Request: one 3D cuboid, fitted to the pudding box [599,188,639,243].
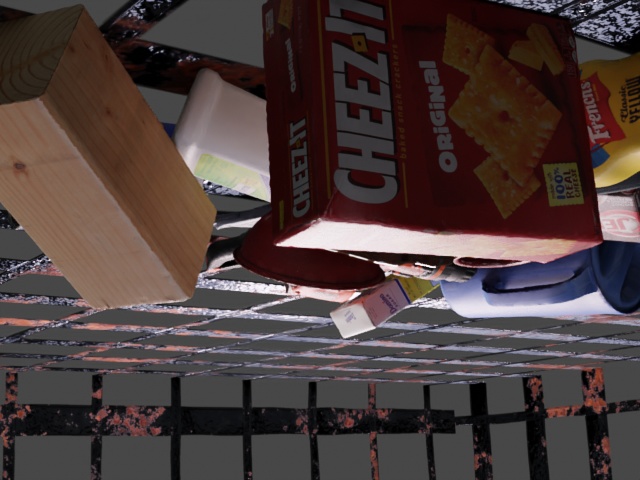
[{"bbox_3d":[0.271,-0.037,1.080,0.114,0.039,0.090,7,152,28],"label":"pudding box"}]

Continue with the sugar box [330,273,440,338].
[{"bbox_3d":[0.106,0.064,1.416,0.176,0.048,0.093,-28,180,-29],"label":"sugar box"}]

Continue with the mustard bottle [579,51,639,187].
[{"bbox_3d":[0.219,-0.091,0.798,0.058,0.096,0.192,8,164,-41],"label":"mustard bottle"}]

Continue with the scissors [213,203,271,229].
[{"bbox_3d":[-0.098,-0.019,1.177,0.201,0.016,0.096,-12,172,-3],"label":"scissors"}]

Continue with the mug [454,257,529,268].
[{"bbox_3d":[0.182,-0.016,1.159,0.093,0.081,0.117,4,166,-23],"label":"mug"}]

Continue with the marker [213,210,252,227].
[{"bbox_3d":[-0.080,-0.024,1.229,0.121,0.020,0.020,2,167,-17],"label":"marker"}]

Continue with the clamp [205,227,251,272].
[{"bbox_3d":[-0.075,0.009,1.340,0.120,0.039,0.172,12,161,-37],"label":"clamp"}]

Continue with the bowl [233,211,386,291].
[{"bbox_3d":[-0.007,0.001,1.101,0.162,0.055,0.162,8,-165,-2],"label":"bowl"}]

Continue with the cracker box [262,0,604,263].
[{"bbox_3d":[0.075,-0.075,0.692,0.213,0.164,0.072,4,164,-28],"label":"cracker box"}]

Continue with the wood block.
[{"bbox_3d":[-0.162,-0.049,0.745,0.091,0.090,0.206,-6,139,22],"label":"wood block"}]

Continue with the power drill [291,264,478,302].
[{"bbox_3d":[0.070,0.030,1.271,0.184,0.057,0.188,17,156,-40],"label":"power drill"}]

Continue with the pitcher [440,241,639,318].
[{"bbox_3d":[0.262,0.037,1.302,0.149,0.145,0.243,28,154,-38],"label":"pitcher"}]

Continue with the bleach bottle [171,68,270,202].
[{"bbox_3d":[0.007,-0.049,0.839,0.250,0.068,0.103,22,164,-10],"label":"bleach bottle"}]

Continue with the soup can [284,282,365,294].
[{"bbox_3d":[0.006,0.036,1.401,0.102,0.068,0.068,-1,167,-8],"label":"soup can"}]

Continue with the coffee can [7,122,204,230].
[{"bbox_3d":[-0.180,-0.054,0.888,0.140,0.103,0.103,5,166,-27],"label":"coffee can"}]
